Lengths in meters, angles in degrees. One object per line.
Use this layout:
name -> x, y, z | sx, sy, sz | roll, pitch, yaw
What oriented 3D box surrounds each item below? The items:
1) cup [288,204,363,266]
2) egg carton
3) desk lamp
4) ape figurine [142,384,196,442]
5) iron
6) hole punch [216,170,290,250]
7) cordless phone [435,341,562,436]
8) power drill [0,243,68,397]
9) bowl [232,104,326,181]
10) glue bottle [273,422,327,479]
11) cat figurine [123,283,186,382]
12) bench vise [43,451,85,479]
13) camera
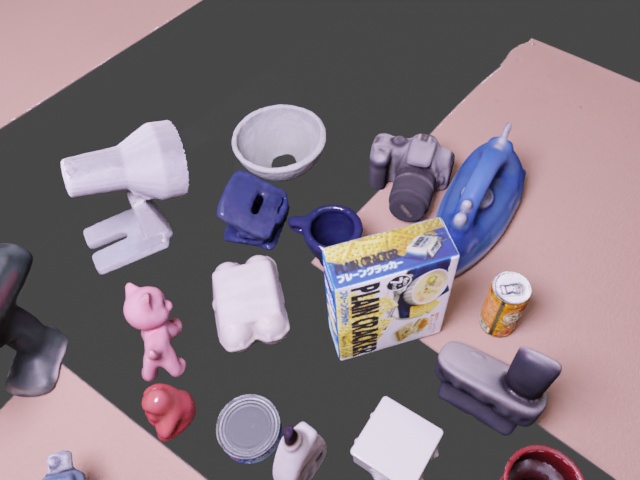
cup -> 0.008, 0.003, 0.899 | 0.117, 0.095, 0.092 | 12, 57, 12
egg carton -> -0.107, 0.094, 0.859 | 0.107, 0.069, 0.150 | -13, 56, -5
desk lamp -> -0.296, -0.071, 0.897 | 0.203, 0.214, 0.117 | -26, 58, -14
ape figurine -> -0.209, 0.223, 0.763 | 0.076, 0.092, 0.077 | -8, 55, -1
iron -> 0.245, -0.062, 0.901 | 0.118, 0.141, 0.259 | 23, 60, 19
hole punch -> -0.107, -0.052, 0.947 | 0.101, 0.091, 0.109 | 11, 57, 11
cordless phone -> 0.224, 0.160, 0.723 | 0.147, 0.185, 0.094 | 23, 60, 19
power drill -> -0.426, 0.131, 0.769 | 0.075, 0.209, 0.229 | -2, 55, 3
bowl -> -0.070, -0.162, 1.031 | 0.167, 0.075, 0.167 | -2, 55, 3
glue bottle -> -0.028, 0.252, 0.682 | 0.037, 0.173, 0.078 | 30, 63, 22
cat figurine -> -0.241, 0.123, 0.819 | 0.067, 0.118, 0.127 | -14, 56, -6
bench vise -> -0.305, 0.334, 0.614 | 0.122, 0.220, 0.207 | -27, 58, -14
camera -> 0.145, -0.109, 0.965 | 0.143, 0.101, 0.137 | 13, 57, 13
